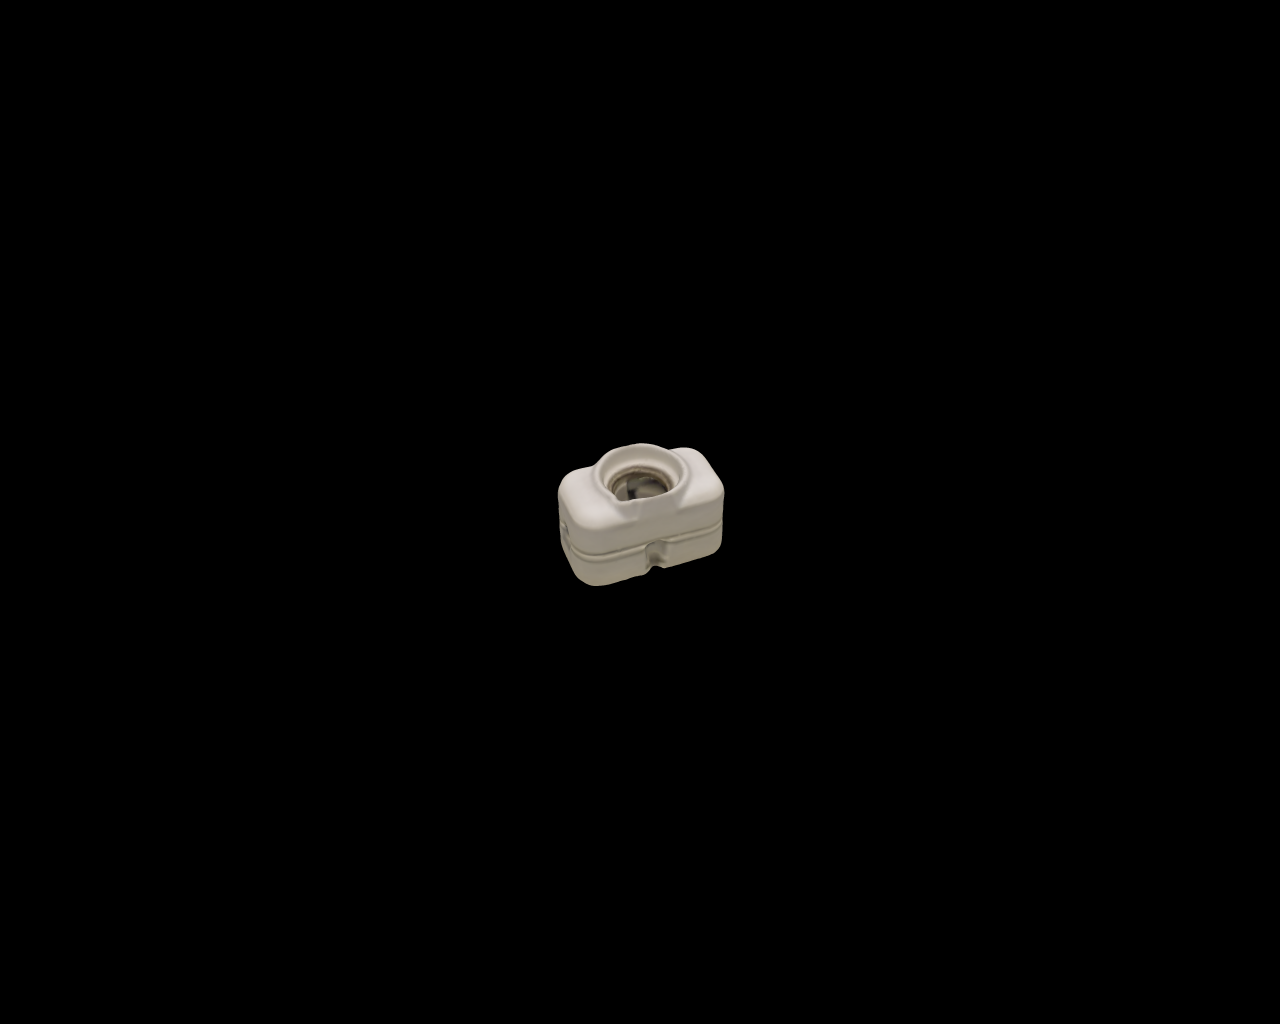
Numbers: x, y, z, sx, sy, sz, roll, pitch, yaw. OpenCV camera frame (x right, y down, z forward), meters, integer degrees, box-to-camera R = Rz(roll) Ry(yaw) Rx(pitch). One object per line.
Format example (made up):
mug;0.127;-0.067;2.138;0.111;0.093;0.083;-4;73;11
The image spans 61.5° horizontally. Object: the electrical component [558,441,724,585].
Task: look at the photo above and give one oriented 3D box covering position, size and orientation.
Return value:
electrical component;0.001;-0.003;0.650;0.095;0.059;0.054;-14;44;-15
